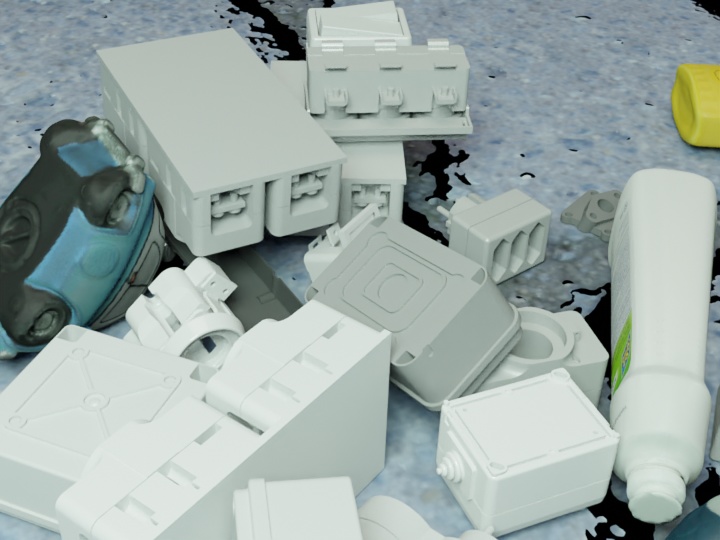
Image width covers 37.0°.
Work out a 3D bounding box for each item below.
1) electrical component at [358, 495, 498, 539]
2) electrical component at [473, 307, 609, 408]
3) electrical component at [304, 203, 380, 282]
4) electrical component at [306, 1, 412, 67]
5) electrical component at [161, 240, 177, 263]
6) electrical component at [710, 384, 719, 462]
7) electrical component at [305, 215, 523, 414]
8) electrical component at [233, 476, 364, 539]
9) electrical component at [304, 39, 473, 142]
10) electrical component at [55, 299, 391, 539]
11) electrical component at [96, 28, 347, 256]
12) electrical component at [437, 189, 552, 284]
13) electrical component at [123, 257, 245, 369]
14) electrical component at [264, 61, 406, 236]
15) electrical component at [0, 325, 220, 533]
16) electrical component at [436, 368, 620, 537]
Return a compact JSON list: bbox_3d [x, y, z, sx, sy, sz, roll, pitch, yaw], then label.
[{"bbox_3d":[0.055,0.157,0.542,0.138,0.052,0.074,26,44,28],"label":"electrical component"},{"bbox_3d":[0.102,0.061,0.667,0.089,0.055,0.050,-9,39,-14],"label":"electrical component"},{"bbox_3d":[0.000,0.000,0.733,0.064,0.081,0.042,1,30,38],"label":"electrical component"},{"bbox_3d":[0.005,-0.180,0.872,0.096,0.061,0.061,-2,37,-5],"label":"electrical component"},{"bbox_3d":[-0.161,-0.022,0.777,0.078,0.040,0.040,12,38,13],"label":"electrical component"},{"bbox_3d":[0.244,0.071,0.643,0.047,0.076,0.065,13,39,14],"label":"electrical component"},{"bbox_3d":[0.032,0.026,0.643,0.078,0.057,0.113,-47,41,-10],"label":"electrical component"},{"bbox_3d":[-0.026,0.167,0.480,0.056,0.108,0.108,-2,37,-10],"label":"electrical component"},{"bbox_3d":[0.020,-0.136,0.813,0.121,0.063,0.078,-2,38,-5],"label":"electrical component"},{"bbox_3d":[-0.064,0.107,0.557,0.060,0.105,0.186,25,43,28],"label":"electrical component"},{"bbox_3d":[-0.101,-0.091,0.747,0.105,0.060,0.186,-16,44,-24],"label":"electrical component"},{"bbox_3d":[0.090,-0.032,0.795,0.066,0.047,0.077,-24,44,-30],"label":"electrical component"},{"bbox_3d":[-0.107,0.039,0.679,0.078,0.058,0.057,-47,51,5],"label":"electrical component"},{"bbox_3d":[-0.022,-0.098,0.867,0.105,0.060,0.186,1,37,-2],"label":"electrical component"},{"bbox_3d":[-0.148,0.094,0.612,0.109,0.056,0.108,15,39,16],"label":"electrical component"},{"bbox_3d":[0.086,0.106,0.602,0.096,0.061,0.061,-13,39,-19],"label":"electrical component"}]
